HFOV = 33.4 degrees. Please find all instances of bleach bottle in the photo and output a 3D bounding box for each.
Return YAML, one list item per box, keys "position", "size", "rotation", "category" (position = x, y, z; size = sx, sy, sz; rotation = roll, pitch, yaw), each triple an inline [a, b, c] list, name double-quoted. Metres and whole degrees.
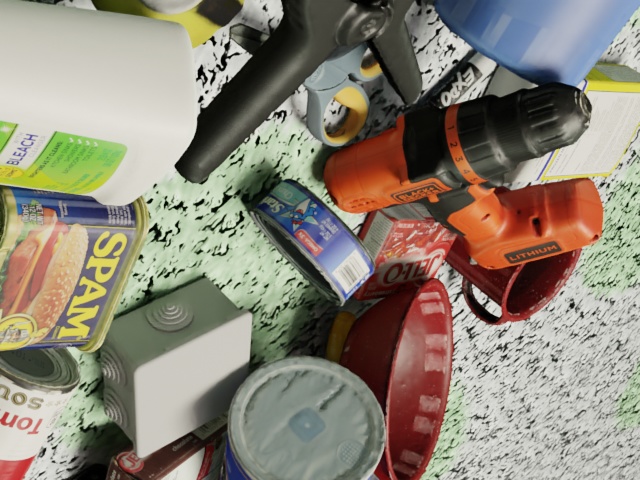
- position: [-0.180, -0.062, 0.419]
  size: [0.250, 0.068, 0.103]
  rotation: [3, 162, -31]
  category: "bleach bottle"

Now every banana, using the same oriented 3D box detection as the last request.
- position: [0.043, 0.116, 0.908]
  size: [0.197, 0.037, 0.069]
  rotation: [38, 72, -58]
  category: "banana"

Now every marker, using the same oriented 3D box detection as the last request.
- position: [0.097, -0.107, 0.757]
  size: [0.121, 0.020, 0.020]
  rotation: [-44, 146, -7]
  category: "marker"

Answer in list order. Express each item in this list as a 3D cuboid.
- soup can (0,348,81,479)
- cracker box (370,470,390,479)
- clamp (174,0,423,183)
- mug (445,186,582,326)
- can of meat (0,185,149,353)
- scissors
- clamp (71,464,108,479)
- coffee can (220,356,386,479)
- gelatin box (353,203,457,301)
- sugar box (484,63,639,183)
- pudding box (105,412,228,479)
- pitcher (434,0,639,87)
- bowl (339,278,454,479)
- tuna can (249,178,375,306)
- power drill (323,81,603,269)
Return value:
- position: [-0.187, 0.103, 0.601]
  size: [0.068, 0.069, 0.102]
  rotation: [13, 114, -53]
  category: "soup can"
- position: [0.050, 0.240, 0.874]
  size: [0.072, 0.214, 0.164]
  rotation: [-42, 146, -8]
  category: "cracker box"
- position: [0.006, -0.109, 0.522]
  size: [0.164, 0.036, 0.210]
  rotation: [-27, 158, -24]
  category: "clamp"
- position: [0.152, 0.017, 0.885]
  size: [0.093, 0.082, 0.117]
  rotation: [-16, 135, -39]
  category: "mug"
- position: [-0.150, 0.011, 0.562]
  size: [0.083, 0.057, 0.102]
  rotation: [3, 121, -47]
  category: "can of meat"
- position: [0.006, -0.112, 0.616]
  size: [0.096, 0.016, 0.201]
  rotation: [-55, 160, -5]
  category: "scissors"
- position: [-0.211, 0.206, 0.706]
  size: [0.171, 0.039, 0.120]
  rotation: [-55, 143, 8]
  category: "clamp"
- position: [-0.018, 0.159, 0.741]
  size: [0.102, 0.103, 0.140]
  rotation: [-29, 153, -27]
  category: "coffee can"
- position: [0.064, 0.008, 0.825]
  size: [0.089, 0.030, 0.073]
  rotation: [-2, 125, -47]
  category: "gelatin box"
- position: [0.192, -0.096, 0.854]
  size: [0.175, 0.048, 0.093]
  rotation: [-3, 126, -43]
  category: "sugar box"
- position: [-0.111, 0.171, 0.759]
  size: [0.113, 0.039, 0.090]
  rotation: [-28, 145, -54]
  category: "pudding box"
- position: [0.182, -0.215, 0.650]
  size: [0.243, 0.149, 0.145]
  rotation: [-58, -174, 20]
  category: "pitcher"
- position: [0.053, 0.106, 0.812]
  size: [0.162, 0.055, 0.162]
  rotation: [7, 90, -68]
  category: "bowl"
- position: [-0.005, 0.001, 0.690]
  size: [0.033, 0.086, 0.086]
  rotation: [-44, 146, -9]
  category: "tuna can"
- position: [0.123, -0.040, 0.727]
  size: [0.185, 0.057, 0.187]
  rotation: [-14, 154, 34]
  category: "power drill"
